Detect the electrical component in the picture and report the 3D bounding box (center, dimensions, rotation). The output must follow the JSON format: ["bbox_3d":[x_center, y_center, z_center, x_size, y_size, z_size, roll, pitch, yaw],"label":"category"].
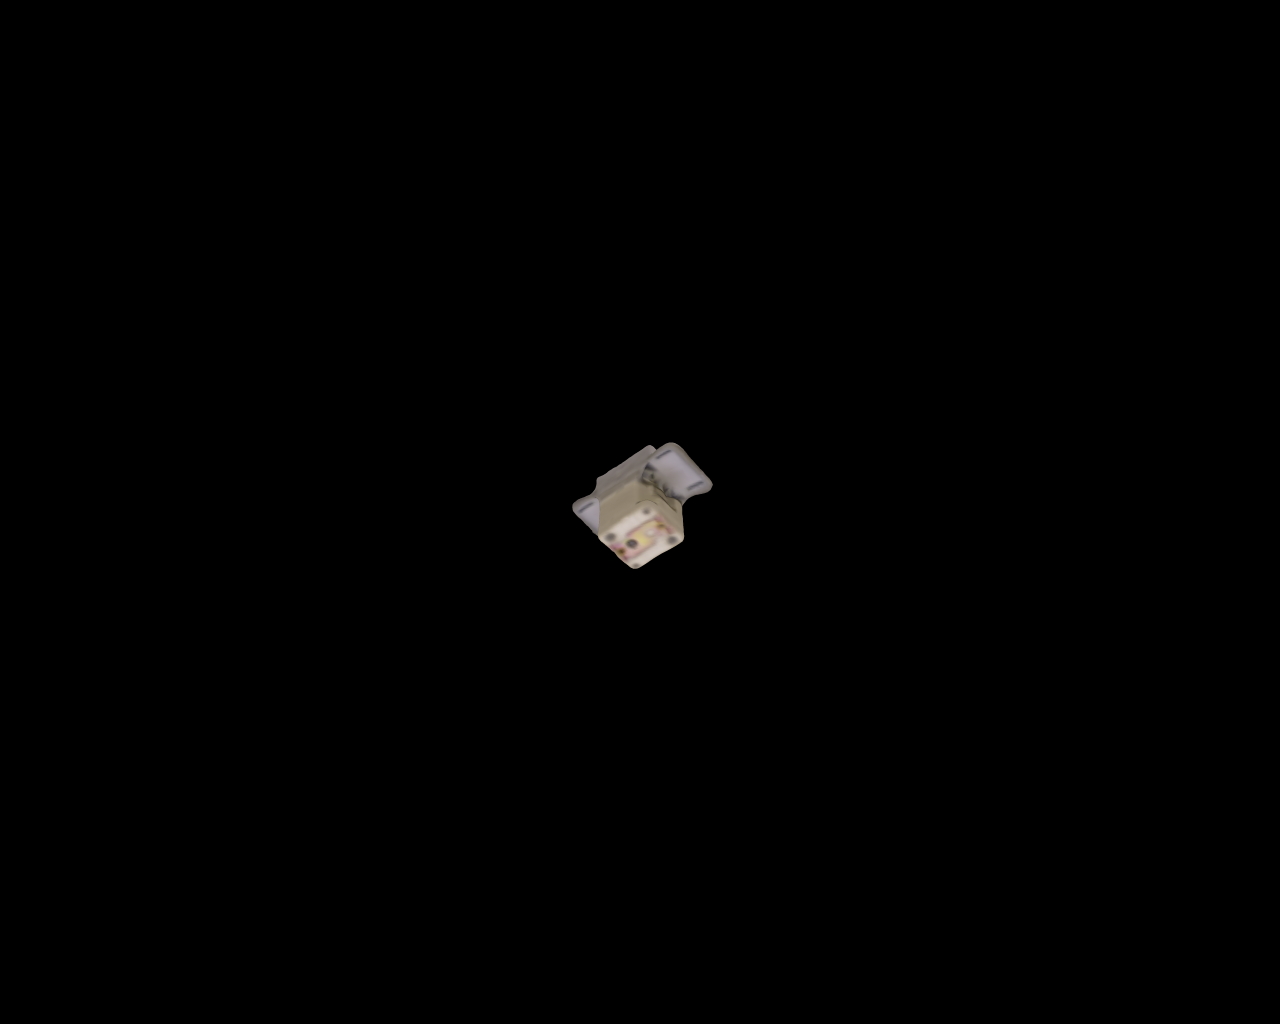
[{"bbox_3d":[0.001,-0.003,0.650,0.081,0.064,0.042,-33,-58,24],"label":"electrical component"}]
